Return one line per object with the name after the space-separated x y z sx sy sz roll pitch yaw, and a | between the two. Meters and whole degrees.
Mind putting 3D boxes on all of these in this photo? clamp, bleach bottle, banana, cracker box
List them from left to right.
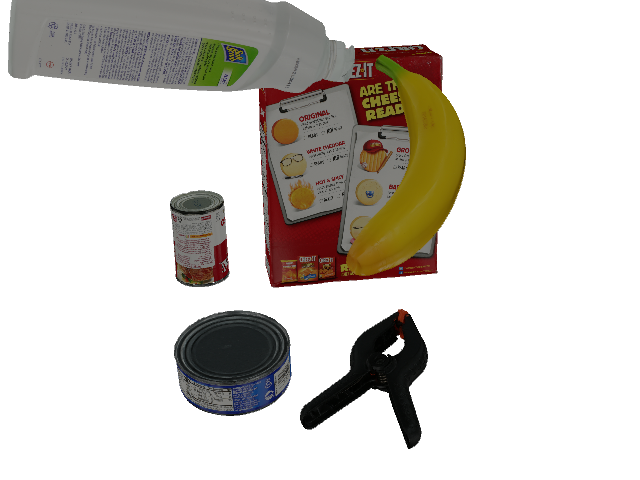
-0.100 -0.148 0.797 0.250 0.068 0.103 8 -27 -14 | bleach bottle
0.026 -0.070 1.004 0.164 0.214 0.072 -5 21 -9 | cracker box
0.068 0.138 1.063 0.120 0.039 0.171 18 48 23 | clamp
0.061 -0.047 0.704 0.069 0.197 0.037 7 -42 3 | banana

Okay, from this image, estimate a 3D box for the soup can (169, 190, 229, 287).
-0.150 -0.003 1.321 0.068 0.102 0.068 -1 26 0 | soup can

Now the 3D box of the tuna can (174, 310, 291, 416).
-0.064 0.091 0.793 0.086 0.034 0.086 -2 33 1 | tuna can
